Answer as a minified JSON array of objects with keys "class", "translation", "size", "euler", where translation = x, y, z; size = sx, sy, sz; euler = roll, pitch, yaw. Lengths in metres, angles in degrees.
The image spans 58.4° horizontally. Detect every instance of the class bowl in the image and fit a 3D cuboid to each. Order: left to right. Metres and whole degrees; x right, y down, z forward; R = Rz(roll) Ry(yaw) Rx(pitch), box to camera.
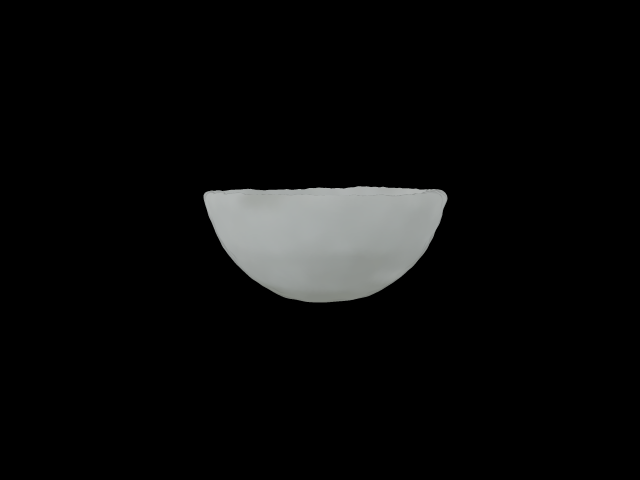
[{"class":"bowl","translation":[0.004,0.001,0.400],"size":[0.167,0.075,0.167],"euler":[0,7,0]}]
